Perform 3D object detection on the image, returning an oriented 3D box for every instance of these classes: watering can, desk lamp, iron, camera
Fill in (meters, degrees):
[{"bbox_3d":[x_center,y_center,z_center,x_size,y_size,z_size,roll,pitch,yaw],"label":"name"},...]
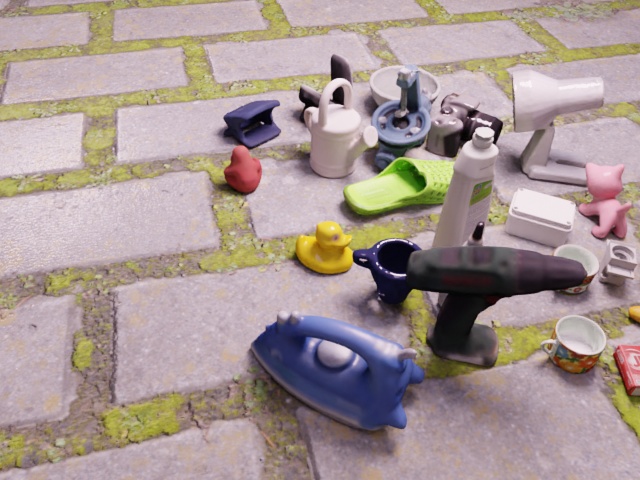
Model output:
[{"bbox_3d":[0.038,-0.227,1.140,0.172,0.194,0.101,16,46,14],"label":"watering can"},{"bbox_3d":[0.466,-0.235,1.154,0.203,0.214,0.118,8,45,6],"label":"desk lamp"},{"bbox_3d":[0.014,0.154,0.788,0.257,0.141,0.119,18,47,15],"label":"iron"},{"bbox_3d":[0.319,-0.250,1.243,0.136,0.101,0.143,24,48,21],"label":"camera"}]

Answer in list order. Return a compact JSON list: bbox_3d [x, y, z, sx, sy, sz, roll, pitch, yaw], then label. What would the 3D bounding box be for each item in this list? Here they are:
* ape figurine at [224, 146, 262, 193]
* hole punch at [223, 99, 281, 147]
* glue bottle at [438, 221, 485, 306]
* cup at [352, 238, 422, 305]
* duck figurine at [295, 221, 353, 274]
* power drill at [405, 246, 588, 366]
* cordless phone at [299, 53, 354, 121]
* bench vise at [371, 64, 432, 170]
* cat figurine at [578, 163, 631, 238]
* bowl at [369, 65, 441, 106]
[{"bbox_3d":[-0.151,-0.145,1.121,0.078,0.092,0.076,-9,46,-12],"label":"ape figurine"},{"bbox_3d":[-0.150,-0.269,1.248,0.109,0.091,0.100,-34,55,-31],"label":"hole punch"},{"bbox_3d":[0.231,0.037,0.894,0.078,0.173,0.037,-27,51,-27],"label":"glue bottle"},{"bbox_3d":[0.108,0.057,0.925,0.117,0.095,0.091,8,45,6],"label":"cup"},{"bbox_3d":[0.009,0.004,0.981,0.104,0.086,0.077,13,45,11],"label":"duck figurine"},{"bbox_3d":[0.232,0.088,0.818,0.229,0.208,0.075,9,45,7],"label":"power drill"},{"bbox_3d":[0.020,-0.334,1.255,0.147,0.185,0.094,35,53,29],"label":"cordless phone"},{"bbox_3d":[0.172,-0.278,1.179,0.121,0.220,0.207,9,45,7],"label":"bench vise"},{"bbox_3d":[0.540,-0.085,1.073,0.067,0.118,0.127,-4,45,-6],"label":"cat figurine"},{"bbox_3d":[0.195,-0.339,1.347,0.167,0.075,0.167,1,44,-1],"label":"bowl"}]
